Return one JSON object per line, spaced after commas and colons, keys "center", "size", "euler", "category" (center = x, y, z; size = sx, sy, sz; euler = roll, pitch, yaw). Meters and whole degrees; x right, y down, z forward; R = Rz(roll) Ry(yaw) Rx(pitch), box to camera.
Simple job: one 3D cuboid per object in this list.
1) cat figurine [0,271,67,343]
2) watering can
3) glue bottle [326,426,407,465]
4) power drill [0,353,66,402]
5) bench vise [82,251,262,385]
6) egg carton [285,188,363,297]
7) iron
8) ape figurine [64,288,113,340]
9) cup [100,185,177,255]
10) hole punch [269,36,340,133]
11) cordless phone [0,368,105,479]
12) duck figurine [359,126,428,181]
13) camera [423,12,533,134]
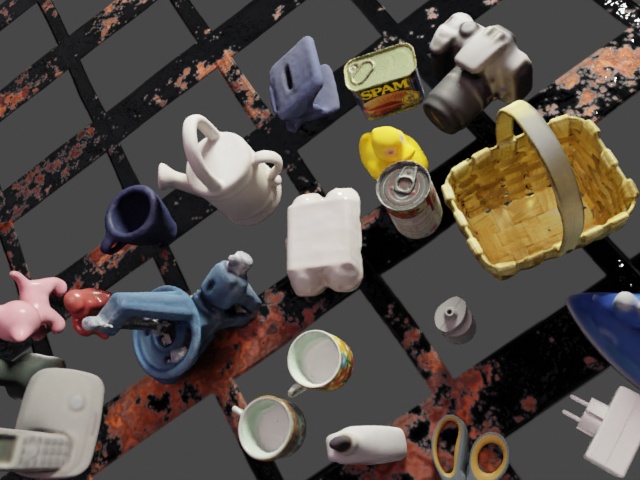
{"center": [-0.457, 0.108, 0.884], "size": [0.067, 0.118, 0.127], "euler": [-19, 64, 13], "category": "cat figurine"}
{"center": [-0.143, -0.097, 0.803], "size": [0.173, 0.194, 0.100], "euler": [-31, 62, 7], "category": "watering can"}
{"center": [0.041, 0.222, 0.618], "size": [0.078, 0.173, 0.037], "euler": [-16, 65, 15], "category": "glue bottle"}
{"center": [-0.471, 0.183, 0.807], "size": [0.229, 0.209, 0.075], "euler": [3, 71, 22], "category": "power drill"}
{"center": [-0.188, 0.082, 0.734], "size": [0.121, 0.220, 0.207], "euler": [25, 80, 27], "category": "bench vise"}
{"center": [0.007, 0.003, 0.777], "size": [0.107, 0.070, 0.150], "euler": [-9, 67, 17], "category": "egg carton"}
{"center": [0.366, 0.105, 0.560], "size": [0.257, 0.142, 0.119], "euler": [29, 82, 28], "category": "iron"}
{"center": [-0.347, 0.102, 0.859], "size": [0.078, 0.092, 0.076], "euler": [-31, 62, 7], "category": "ape figurine"}
{"center": [-0.271, -0.015, 0.875], "size": [0.091, 0.095, 0.118], "euler": [36, 85, 28], "category": "cup"}
{"center": [-0.033, -0.237, 0.875], "size": [0.101, 0.091, 0.108], "euler": [-19, 64, 13], "category": "hole punch"}
{"center": [-0.384, 0.241, 0.765], "size": [0.094, 0.185, 0.147], "euler": [-6, 68, 19], "category": "cordless phone"}
{"center": [0.094, -0.126, 0.786], "size": [0.104, 0.086, 0.077], "euler": [34, 84, 28], "category": "duck figurine"}
{"center": [0.194, -0.224, 0.779], "size": [0.137, 0.101, 0.142], "euler": [-45, 61, -1], "category": "camera"}
